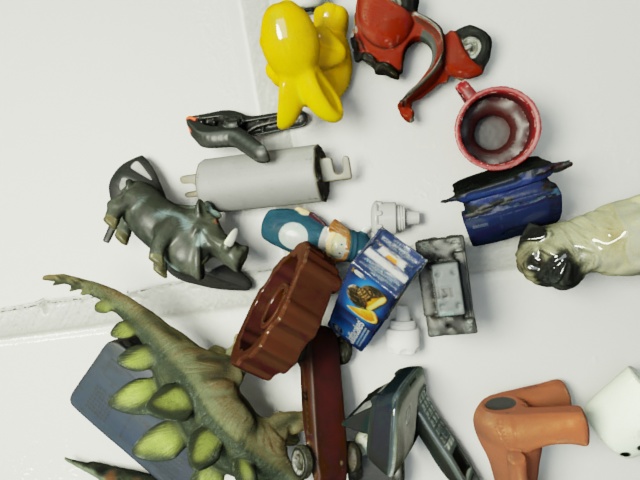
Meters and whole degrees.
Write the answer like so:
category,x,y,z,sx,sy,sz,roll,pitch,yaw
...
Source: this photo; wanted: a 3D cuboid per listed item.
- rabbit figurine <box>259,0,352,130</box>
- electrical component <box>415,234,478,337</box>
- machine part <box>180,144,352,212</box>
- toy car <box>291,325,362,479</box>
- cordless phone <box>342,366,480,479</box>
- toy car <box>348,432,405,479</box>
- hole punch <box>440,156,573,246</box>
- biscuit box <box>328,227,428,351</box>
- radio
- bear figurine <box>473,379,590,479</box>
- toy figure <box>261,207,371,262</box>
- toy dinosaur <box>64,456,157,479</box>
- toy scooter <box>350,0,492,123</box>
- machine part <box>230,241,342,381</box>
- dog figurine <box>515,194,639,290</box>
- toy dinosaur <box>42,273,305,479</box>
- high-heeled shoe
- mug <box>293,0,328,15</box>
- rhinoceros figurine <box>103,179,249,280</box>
category,x,y,z,sx,sy,sz,roll,pitch,yaw
rabbit figurine,-0.028,-0.218,0.658,0.122,0.173,0.162,-3,87,12
electrical component,0.150,0.052,0.638,0.058,0.134,0.114,-10,91,14
machine part,-0.076,-0.080,0.726,0.243,0.079,0.079,-4,91,15
toy car,0.001,0.210,0.690,0.053,0.089,0.202,-27,62,48
cordless phone,0.125,0.254,0.646,0.089,0.146,0.184,-40,78,21
toy car,0.075,0.355,0.714,0.074,0.056,0.201,0,94,9
hole punch,0.220,-0.039,0.630,0.142,0.116,0.092,-15,97,16
biscuit box,0.060,0.067,0.635,0.063,0.202,0.059,37,65,12
radio,-0.240,0.248,0.790,0.230,0.073,0.131,34,100,10
bear figurine,0.252,0.281,0.629,0.132,0.120,0.195,-14,90,12
toy figure,-0.001,-0.001,0.721,0.155,0.058,0.064,15,135,13
toy dinosaur,-0.214,0.428,0.772,0.192,0.131,0.405,-43,77,1
toy scooter,0.108,-0.229,0.671,0.184,0.075,0.135,33,102,7
machine part,-0.044,0.089,0.668,0.056,0.179,0.179,33,102,-14
dog figurine,0.335,0.011,0.600,0.191,0.172,0.121,-16,56,39
toy dinosaur,-0.151,0.194,0.688,0.471,0.198,0.105,44,121,9
high-heeled shoe,-0.196,-0.024,0.781,0.249,0.086,0.145,22,68,-3
mug,-0.036,-0.351,0.702,0.110,0.081,0.107,-8,99,11
rhinoceros figurine,-0.184,-0.009,0.698,0.190,0.073,0.112,30,66,9
